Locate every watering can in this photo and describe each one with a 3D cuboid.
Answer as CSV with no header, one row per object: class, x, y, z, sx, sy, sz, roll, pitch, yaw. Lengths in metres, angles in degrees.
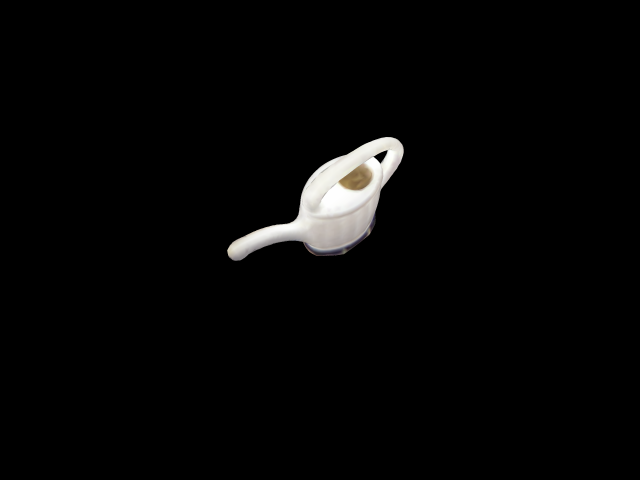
watering can,0.003,-0.043,0.850,0.351,0.105,0.220,-36,-22,-18
